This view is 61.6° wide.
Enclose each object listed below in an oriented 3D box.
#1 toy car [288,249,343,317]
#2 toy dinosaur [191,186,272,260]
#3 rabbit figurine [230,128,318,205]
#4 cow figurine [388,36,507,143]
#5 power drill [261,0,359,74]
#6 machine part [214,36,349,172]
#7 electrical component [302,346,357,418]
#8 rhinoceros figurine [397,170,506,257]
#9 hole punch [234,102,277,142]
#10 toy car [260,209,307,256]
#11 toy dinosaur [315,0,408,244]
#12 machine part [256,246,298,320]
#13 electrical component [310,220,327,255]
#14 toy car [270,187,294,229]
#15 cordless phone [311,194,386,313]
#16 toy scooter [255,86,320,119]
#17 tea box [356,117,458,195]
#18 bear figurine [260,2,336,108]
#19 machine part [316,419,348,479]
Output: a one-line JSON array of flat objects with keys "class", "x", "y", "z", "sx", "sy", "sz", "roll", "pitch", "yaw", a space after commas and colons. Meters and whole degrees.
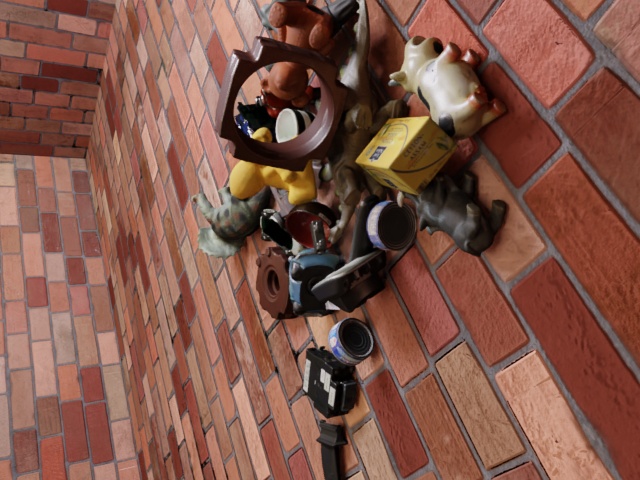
[{"class": "toy car", "x": -0.012, "y": 0.079, "z": 1.124, "sx": 0.103, "sy": 0.109, "sz": 0.161, "roll": -105, "pitch": 16, "yaw": -60}, {"class": "toy dinosaur", "x": -0.210, "y": -0.067, "z": 1.402, "sx": 0.405, "sy": 0.131, "sz": 0.192, "roll": -22, "pitch": 89, "yaw": 47}, {"class": "rabbit figurine", "x": -0.099, "y": -0.135, "z": 1.061, "sx": 0.122, "sy": 0.173, "sz": 0.162, "roll": -93, "pitch": -10, "yaw": -68}, {"class": "cow figurine", "x": 0.184, "y": -0.234, "z": 0.822, "sx": 0.127, "sy": 0.085, "sz": 0.195, "roll": -43, "pitch": 57, "yaw": 41}, {"class": "power drill", "x": -0.037, "y": -0.456, "z": 1.124, "sx": 0.232, "sy": 0.086, "sz": 0.207, "roll": -39, "pitch": 52, "yaw": 16}, {"class": "machine part", "x": -0.069, "y": -0.230, "z": 0.921, "sx": 0.087, "sy": 0.201, "sz": 0.201, "roll": -117, "pitch": 41, "yaw": -55}, {"class": "electrical component", "x": 0.021, "y": 0.295, "z": 1.105, "sx": 0.134, "sy": 0.058, "sz": 0.114, "roll": 25, "pitch": 113, "yaw": 53}, {"class": "rhinoceros figurine", "x": 0.196, "y": -0.050, "z": 0.823, "sx": 0.191, "sy": 0.073, "sz": 0.112, "roll": 48, "pitch": 140, "yaw": 43}, {"class": "hole punch", "x": -0.141, "y": -0.264, "z": 1.288, "sx": 0.142, "sy": 0.116, "sz": 0.092, "roll": 62, "pitch": 147, "yaw": 35}, {"class": "toy car", "x": -0.087, "y": -0.018, "z": 1.261, "sx": 0.202, "sy": 0.056, "sz": 0.073, "roll": 30, "pitch": 123, "yaw": 54}, {"class": "toy dinosaur", "x": 0.059, "y": -0.222, "z": 0.992, "sx": 0.199, "sy": 0.105, "sz": 0.470, "roll": 30, "pitch": 111, "yaw": 56}, {"class": "machine part", "x": -0.096, "y": 0.101, "z": 1.278, "sx": 0.179, "sy": 0.056, "sz": 0.179, "roll": 7, "pitch": 98, "yaw": 56}, {"class": "electrical component", "x": -0.002, "y": -0.003, "z": 1.038, "sx": 0.094, "sy": 0.021, "sz": 0.063, "roll": 120, "pitch": 141, "yaw": -76}, {"class": "toy car", "x": -0.081, "y": -0.113, "z": 1.212, "sx": 0.202, "sy": 0.089, "sz": 0.053, "roll": 64, "pitch": -179, "yaw": 33}, {"class": "cordless phone", "x": 0.060, "y": 0.019, "z": 0.941, "sx": 0.089, "sy": 0.146, "sz": 0.184, "roll": 28, "pitch": 129, "yaw": 33}, {"class": "toy scooter", "x": -0.086, "y": -0.310, "z": 1.178, "sx": 0.184, "sy": 0.135, "sz": 0.075, "roll": 4, "pitch": 96, "yaw": 58}, {"class": "tea box", "x": 0.129, "y": -0.134, "z": 0.837, "sx": 0.098, "sy": 0.068, "sz": 0.170, "roll": -51, "pitch": 18, "yaw": -1}, {"class": "bear figurine", "x": -0.053, "y": -0.339, "z": 1.012, "sx": 0.195, "sy": 0.120, "sz": 0.132, "roll": -59, "pitch": 1, "yaw": 33}, {"class": "machine part", "x": 0.025, "y": 0.451, "z": 1.122, "sx": 0.084, "sy": 0.039, "sz": 0.138, "roll": -8, "pitch": 82, "yaw": 51}]
